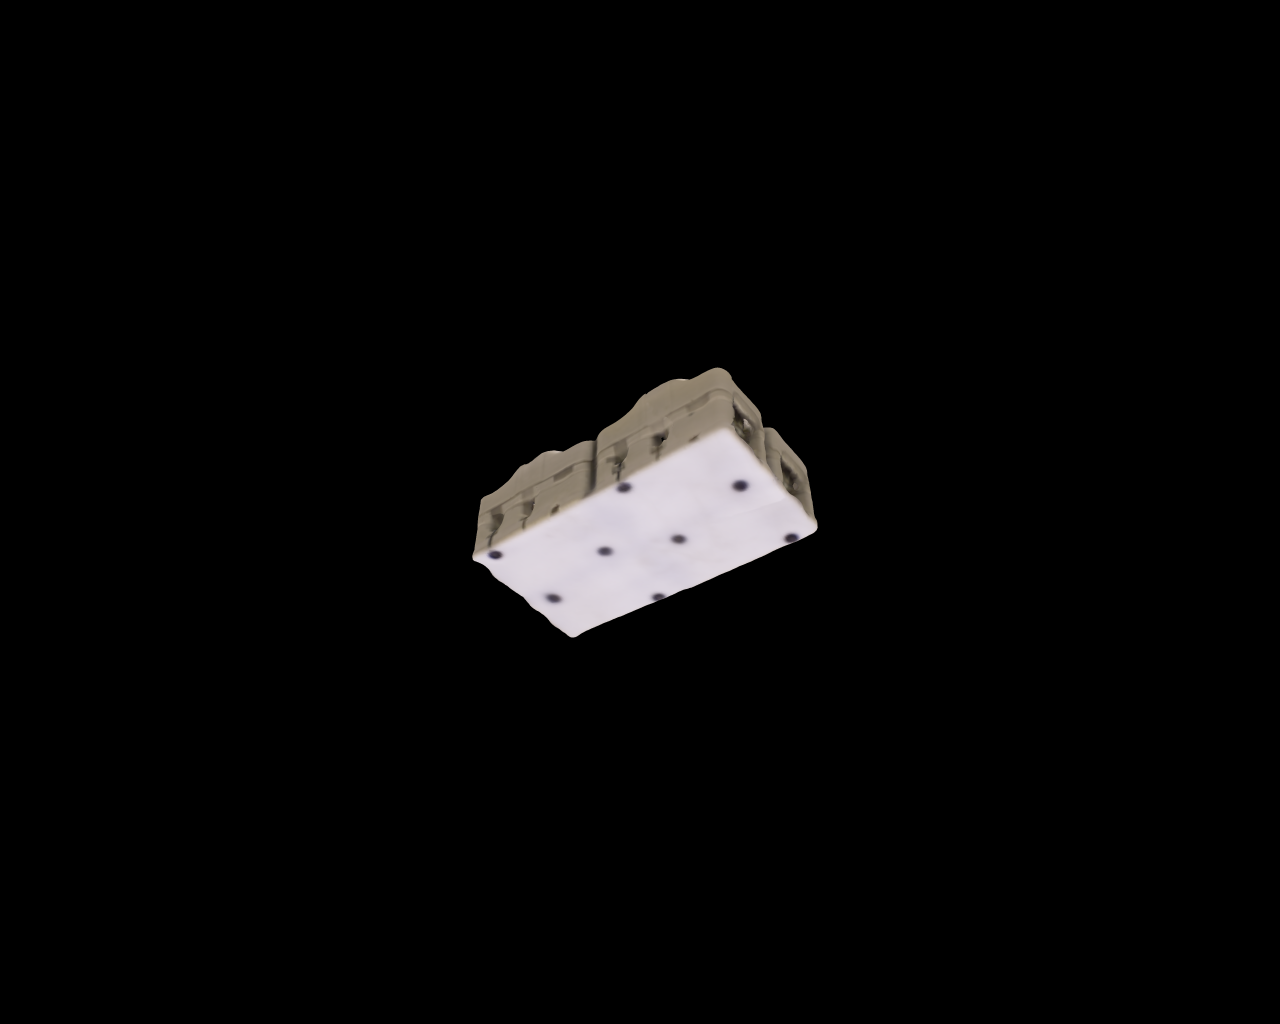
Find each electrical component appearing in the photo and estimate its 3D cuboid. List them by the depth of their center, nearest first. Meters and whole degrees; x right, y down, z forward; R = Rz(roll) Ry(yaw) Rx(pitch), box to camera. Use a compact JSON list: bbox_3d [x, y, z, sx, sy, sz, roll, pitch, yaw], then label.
[{"bbox_3d":[0.001,-0.003,0.650,0.186,0.060,0.105,-26,-49,25],"label":"electrical component"}]
